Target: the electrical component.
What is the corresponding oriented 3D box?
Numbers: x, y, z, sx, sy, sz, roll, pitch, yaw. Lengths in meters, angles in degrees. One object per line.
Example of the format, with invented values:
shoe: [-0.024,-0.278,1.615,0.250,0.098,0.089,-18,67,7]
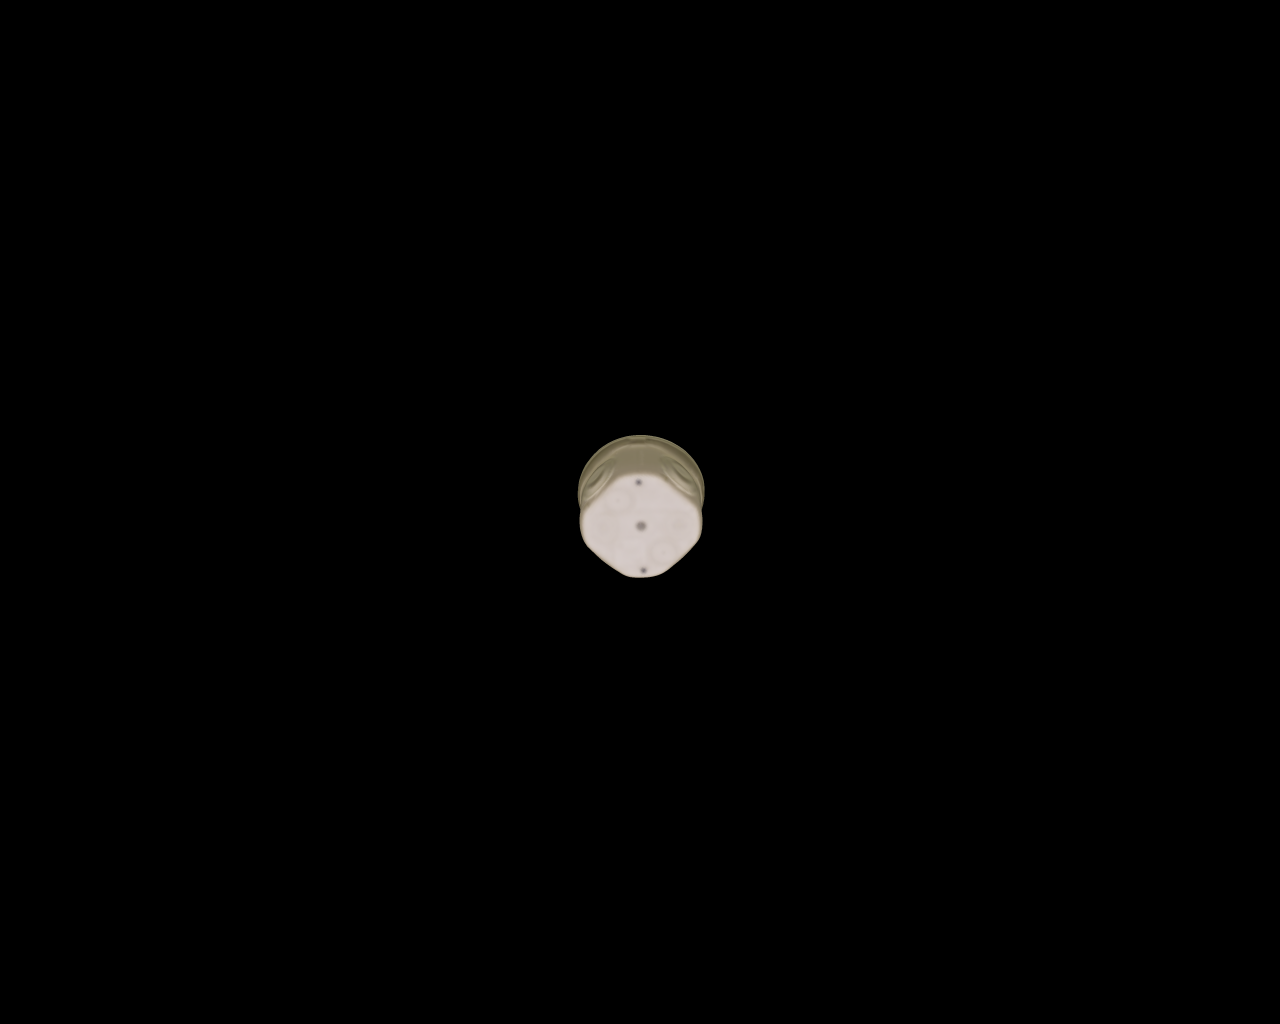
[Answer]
electrical component: [0.001,-0.003,0.650,0.080,0.080,0.051,0,28,0]
